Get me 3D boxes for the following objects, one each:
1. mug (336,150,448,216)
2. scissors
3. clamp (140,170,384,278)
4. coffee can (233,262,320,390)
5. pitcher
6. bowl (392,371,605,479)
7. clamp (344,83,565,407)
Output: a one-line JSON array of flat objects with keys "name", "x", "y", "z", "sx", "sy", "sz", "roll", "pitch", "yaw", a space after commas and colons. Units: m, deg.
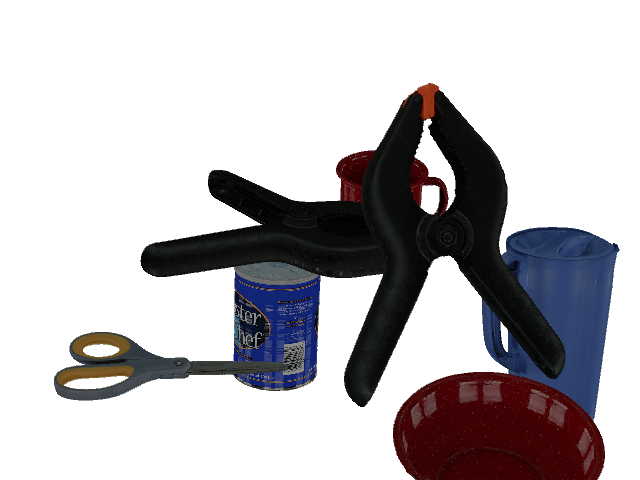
[{"name": "mug", "x": 0.073, "y": -0.037, "z": 1.093, "sx": 0.117, "sy": 0.081, "sz": 0.093, "roll": -4, "pitch": 30, "yaw": -9}, {"name": "scissors", "x": -0.139, "y": 0.105, "z": 0.961, "sx": 0.201, "sy": 0.016, "sz": 0.096, "roll": -8, "pitch": 32, "yaw": -18}, {"name": "clamp", "x": -0.017, "y": -0.011, "z": 0.825, "sx": 0.210, "sy": 0.036, "sz": 0.164, "roll": 4, "pitch": 27, "yaw": 5}, {"name": "coffee can", "x": -0.052, "y": 0.092, "z": 1.261, "sx": 0.103, "sy": 0.140, "sz": 0.103, "roll": 2, "pitch": 20, "yaw": -1}, {"name": "pitcher", "x": 0.283, "y": 0.113, "z": 1.324, "sx": 0.149, "sy": 0.243, "sz": 0.144, "roll": 6, "pitch": 18, "yaw": 19}, {"name": "bowl", "x": 0.137, "y": 0.173, "z": 0.835, "sx": 0.162, "sy": 0.055, "sz": 0.162, "roll": 0, "pitch": 32, "yaw": 0}, {"name": "clamp", "x": 0.055, "y": 0.006, "z": 0.570, "sx": 0.120, "sy": 0.171, "sz": 0.039, "roll": -16, "pitch": -2, "yaw": -14}]
